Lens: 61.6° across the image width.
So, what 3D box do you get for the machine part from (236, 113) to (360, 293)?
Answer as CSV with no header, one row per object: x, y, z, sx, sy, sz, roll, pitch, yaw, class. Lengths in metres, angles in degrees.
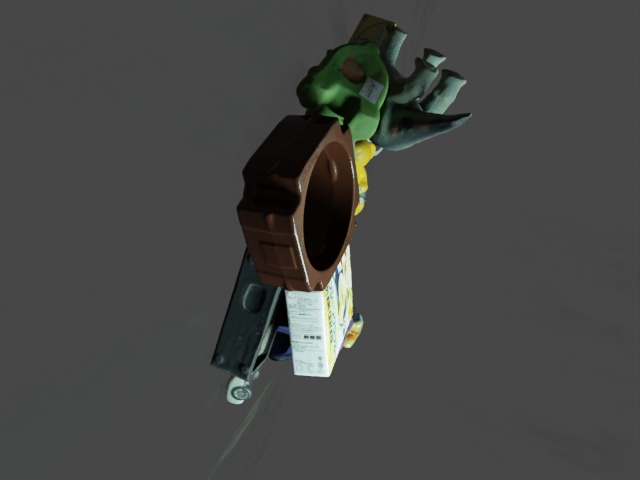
-0.022,-0.048,0.715,0.200,0.087,0.201,77,32,-42,machine part

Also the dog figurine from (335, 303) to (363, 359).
0.033,0.161,1.226,0.191,0.109,0.219,-35,146,-39,dog figurine

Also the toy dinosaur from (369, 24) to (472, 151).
0.123,-0.211,0.856,0.405,0.131,0.192,-88,-156,-56,toy dinosaur

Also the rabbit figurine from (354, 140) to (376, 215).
0.069,-0.159,1.159,0.162,0.122,0.173,-61,176,-37,rabbit figurine

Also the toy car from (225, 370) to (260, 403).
-0.140,0.227,1.021,0.073,0.056,0.201,-71,176,-59,toy car

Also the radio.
-0.098,0.102,0.865,0.131,0.073,0.229,-43,152,-78,radio

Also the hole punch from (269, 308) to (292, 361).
-0.046,0.164,1.044,0.142,0.116,0.092,-108,-162,-60,hole punch

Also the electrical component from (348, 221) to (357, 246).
-0.002,-0.003,1.127,0.058,0.134,0.114,44,-59,59,electrical component

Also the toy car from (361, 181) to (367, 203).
0.055,-0.141,1.354,0.161,0.109,0.102,-1,89,-72,toy car

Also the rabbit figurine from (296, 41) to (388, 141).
0.019,-0.214,0.802,0.170,0.121,0.159,-40,-149,63,rabbit figurine

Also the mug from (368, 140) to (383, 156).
0.102,-0.244,1.352,0.107,0.110,0.080,-52,171,-26,mug

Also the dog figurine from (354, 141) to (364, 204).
0.020,-0.172,0.982,0.172,0.121,0.190,47,45,-77,dog figurine

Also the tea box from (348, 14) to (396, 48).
0.088,-0.335,1.047,0.169,0.068,0.098,103,10,-60,tea box
